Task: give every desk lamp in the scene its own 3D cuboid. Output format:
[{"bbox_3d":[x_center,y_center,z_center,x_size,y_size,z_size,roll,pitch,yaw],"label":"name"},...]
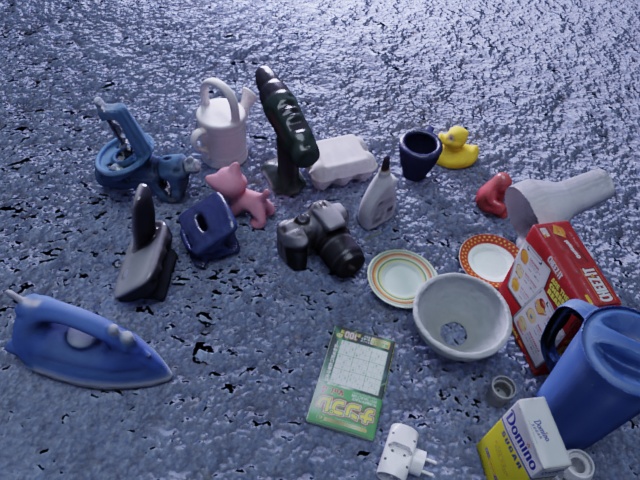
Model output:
[{"bbox_3d":[0.428,-0.035,1.045,0.203,0.213,0.117,-14,54,-15],"label":"desk lamp"}]

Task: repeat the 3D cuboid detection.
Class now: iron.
[{"bbox_3d":[-0.354,0.146,0.878,0.258,0.141,0.119,14,51,6],"label":"iron"}]

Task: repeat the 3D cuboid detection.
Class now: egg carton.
[{"bbox_3d":[0.040,-0.165,1.209,0.150,0.069,0.107,-15,54,-16],"label":"egg carton"}]

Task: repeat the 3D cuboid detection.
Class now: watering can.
[{"bbox_3d":[-0.199,-0.252,1.178,0.101,0.194,0.173,15,52,7],"label":"watering can"}]

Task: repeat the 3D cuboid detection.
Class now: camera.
[{"bbox_3d":[0.010,0.004,1.051,0.143,0.101,0.136,-23,57,-22],"label":"camera"}]

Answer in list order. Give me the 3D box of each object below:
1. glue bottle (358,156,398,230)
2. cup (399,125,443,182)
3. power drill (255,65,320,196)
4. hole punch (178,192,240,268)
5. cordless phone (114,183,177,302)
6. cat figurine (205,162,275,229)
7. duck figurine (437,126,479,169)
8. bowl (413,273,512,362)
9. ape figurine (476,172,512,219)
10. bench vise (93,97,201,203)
[{"bbox_3d":[0.117,-0.095,1.093,0.078,0.173,0.037,-27,58,-24],"label":"glue bottle"},{"bbox_3d":[0.211,-0.181,1.220,0.091,0.095,0.118,21,53,12],"label":"cup"},{"bbox_3d":[-0.074,-0.202,1.139,0.076,0.208,0.229,-20,56,-19],"label":"power drill"},{"bbox_3d":[-0.207,-0.020,1.057,0.101,0.091,0.108,-19,55,-19],"label":"hole punch"},{"bbox_3d":[-0.306,0.006,0.967,0.094,0.185,0.147,2,51,-3],"label":"cordless phone"},{"bbox_3d":[-0.152,-0.095,1.105,0.127,0.118,0.067,19,52,11],"label":"cat figurine"},{"bbox_3d":[0.301,-0.210,1.257,0.104,0.086,0.077,6,51,0],"label":"duck figurine"},{"bbox_3d":[0.234,0.142,0.976,0.167,0.075,0.167,3,51,-3],"label":"bowl"},{"bbox_3d":[0.363,-0.099,1.169,0.076,0.092,0.078,28,54,17],"label":"ape figurine"},{"bbox_3d":[-0.337,-0.180,1.091,0.207,0.220,0.121,-6,52,-9],"label":"bench vise"}]
